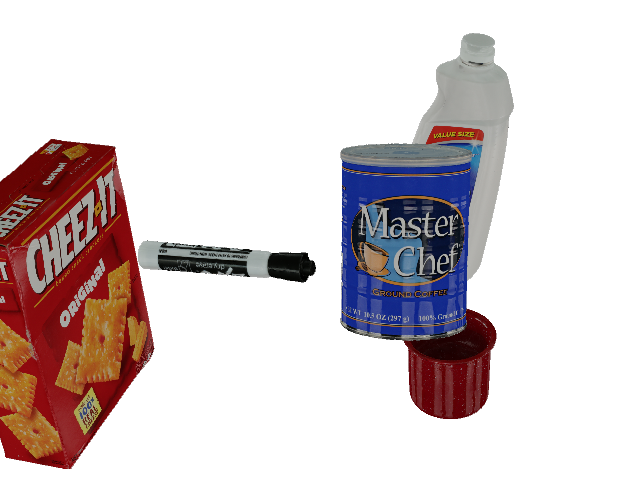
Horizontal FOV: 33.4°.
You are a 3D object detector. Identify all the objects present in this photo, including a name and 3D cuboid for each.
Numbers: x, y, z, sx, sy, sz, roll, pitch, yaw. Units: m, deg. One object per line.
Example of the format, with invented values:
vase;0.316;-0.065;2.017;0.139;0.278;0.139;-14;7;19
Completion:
mug;0.138;0.121;1.091;0.093;0.081;0.117;20;40;32
cracker box;-0.210;0.050;0.866;0.072;0.214;0.164;6;33;18
bleach bottle;0.125;-0.081;1.026;0.103;0.251;0.068;22;40;22
coffee can;0.067;-0.002;0.846;0.103;0.140;0.103;0;11;0
marker;-0.061;0.013;0.686;0.121;0.020;0.020;4;1;21
